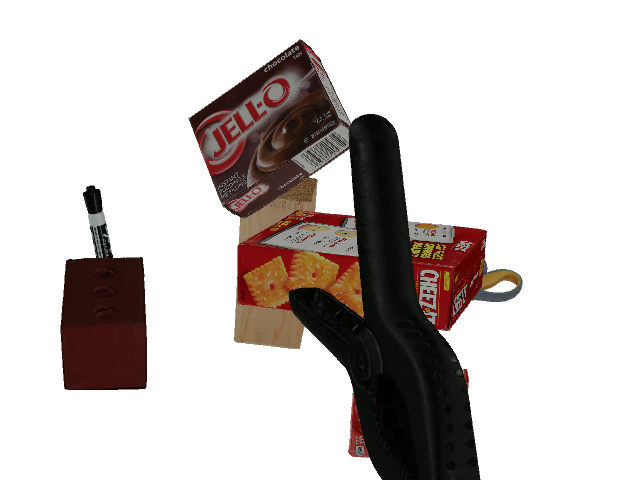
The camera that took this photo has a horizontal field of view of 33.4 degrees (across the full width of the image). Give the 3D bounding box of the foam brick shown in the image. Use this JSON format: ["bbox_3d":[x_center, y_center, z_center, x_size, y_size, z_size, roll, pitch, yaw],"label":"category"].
[{"bbox_3d":[-0.140,0.053,0.691,0.053,0.051,0.078,-1,32,-11],"label":"foam brick"}]

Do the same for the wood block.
[{"bbox_3d":[-0.059,0.025,1.387,0.090,0.206,0.090,6,24,2],"label":"wood block"}]

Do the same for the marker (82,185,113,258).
[{"bbox_3d":[-0.237,-0.001,1.151,0.020,0.121,0.020,-6,21,2],"label":"marker"}]

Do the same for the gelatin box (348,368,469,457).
[{"bbox_3d":[0.068,0.135,0.835,0.089,0.073,0.030,5,19,5],"label":"gelatin box"}]

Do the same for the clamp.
[{"bbox_3d":[0.037,0.050,0.549,0.036,0.165,0.210,-6,47,-21],"label":"clamp"}]

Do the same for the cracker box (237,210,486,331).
[{"bbox_3d":[0.045,0.027,1.068,0.214,0.072,0.164,7,15,19],"label":"cracker box"}]

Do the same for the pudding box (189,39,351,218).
[{"bbox_3d":[-0.037,-0.084,0.810,0.113,0.090,0.039,-32,-31,13],"label":"pudding box"}]

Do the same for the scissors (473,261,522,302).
[{"bbox_3d":[0.148,0.054,1.234,0.201,0.016,0.096,-10,39,-33],"label":"scissors"}]
